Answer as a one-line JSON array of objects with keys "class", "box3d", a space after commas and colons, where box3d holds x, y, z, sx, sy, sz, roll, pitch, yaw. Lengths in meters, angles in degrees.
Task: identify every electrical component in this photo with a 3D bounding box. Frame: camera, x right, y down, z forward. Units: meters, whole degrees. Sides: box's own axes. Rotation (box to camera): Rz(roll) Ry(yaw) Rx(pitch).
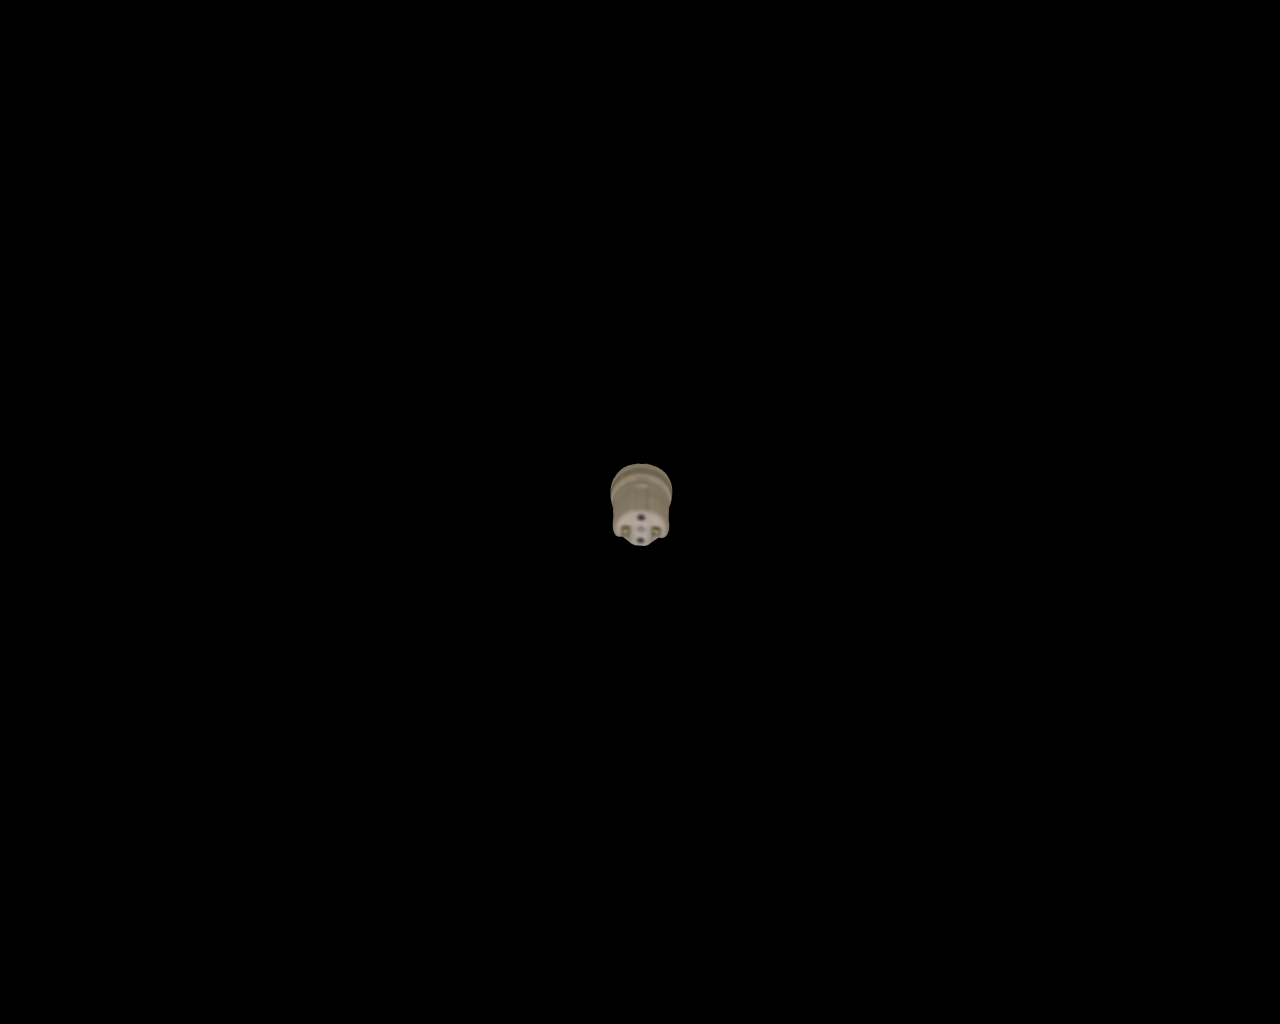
[{"class": "electrical component", "box3d": [0.001, -0.003, 0.650, 0.040, 0.040, 0.046, 0, 35, 0]}]
